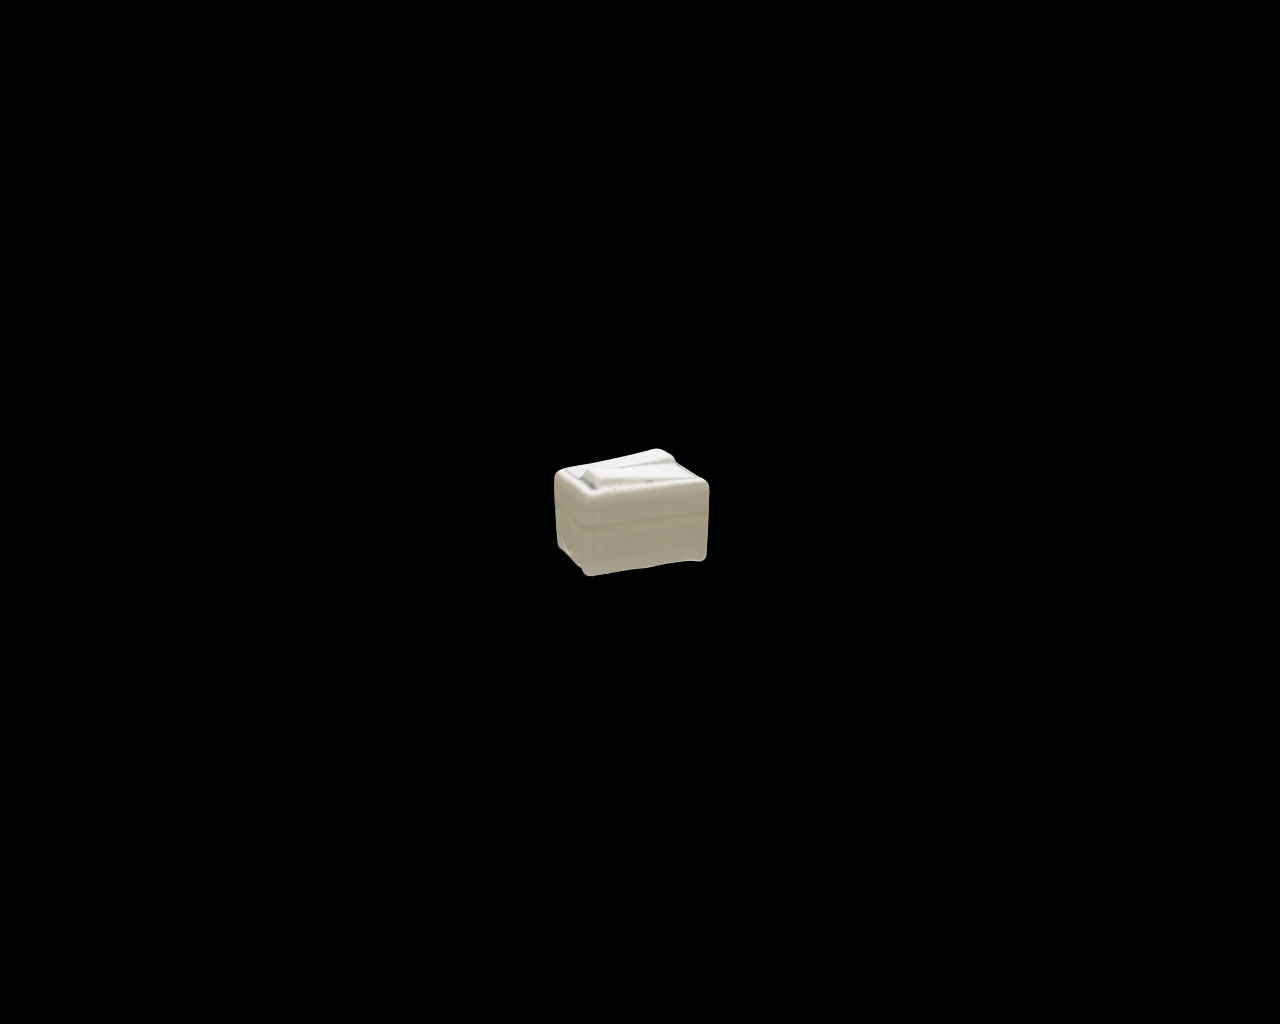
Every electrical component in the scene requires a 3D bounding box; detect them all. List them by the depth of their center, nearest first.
[{"bbox_3d":[0.001,-0.003,0.650,0.096,0.061,0.062,-7,20,-20],"label":"electrical component"}]
